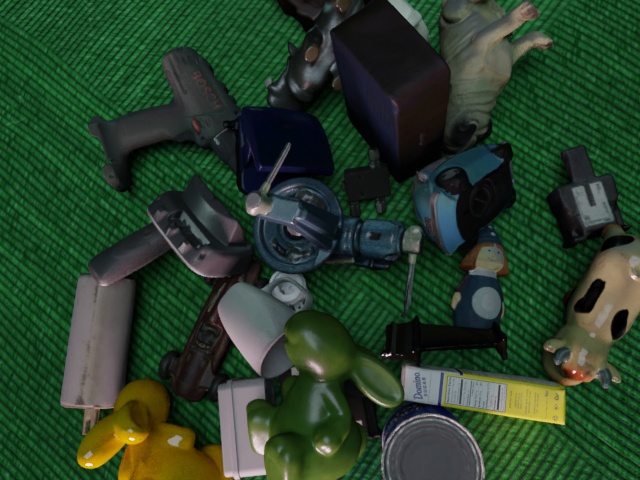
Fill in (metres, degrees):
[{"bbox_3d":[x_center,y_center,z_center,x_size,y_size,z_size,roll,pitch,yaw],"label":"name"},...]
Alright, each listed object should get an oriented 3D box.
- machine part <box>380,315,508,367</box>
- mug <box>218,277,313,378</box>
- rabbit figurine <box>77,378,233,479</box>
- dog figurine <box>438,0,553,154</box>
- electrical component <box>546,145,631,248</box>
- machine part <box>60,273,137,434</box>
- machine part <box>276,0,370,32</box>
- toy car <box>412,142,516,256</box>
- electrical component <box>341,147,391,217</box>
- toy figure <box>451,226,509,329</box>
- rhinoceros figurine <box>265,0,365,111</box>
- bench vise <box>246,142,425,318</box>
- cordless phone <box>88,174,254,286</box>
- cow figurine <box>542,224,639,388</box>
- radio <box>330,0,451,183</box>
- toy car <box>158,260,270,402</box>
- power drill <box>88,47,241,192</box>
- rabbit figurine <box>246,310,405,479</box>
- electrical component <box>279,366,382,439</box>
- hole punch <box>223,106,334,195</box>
[{"bbox_3d":[0.142,0.115,0.618,0.139,0.084,0.039,-2,105,14],"label":"machine part"},{"bbox_3d":[-0.066,0.090,0.641,0.107,0.080,0.109,36,96,30],"label":"mug"},{"bbox_3d":[-0.211,0.248,0.652,0.122,0.162,0.173,-34,60,12],"label":"rabbit figurine"},{"bbox_3d":[0.186,-0.229,0.722,0.190,0.121,0.173,-53,43,12],"label":"dog figurine"},{"bbox_3d":[0.333,-0.055,0.685,0.075,0.047,0.119,-17,76,3],"label":"electrical component"},{"bbox_3d":[-0.291,0.131,0.710,0.079,0.079,0.243,1,79,7],"label":"machine part"},{"bbox_3d":[0.015,-0.387,0.789,0.179,0.056,0.179,-2,79,8],"label":"machine part"},{"bbox_3d":[0.170,-0.064,0.677,0.162,0.109,0.103,-39,38,-25],"label":"toy car"},{"bbox_3d":[0.060,-0.076,0.711,0.063,0.021,0.093,-7,120,5],"label":"electrical component"},{"bbox_3d":[0.205,0.053,0.676,0.064,0.058,0.154,18,78,-34],"label":"toy figure"},{"bbox_3d":[-0.006,-0.251,0.722,0.190,0.073,0.112,-54,37,16],"label":"rhinoceros figurine"},{"bbox_3d":[0.002,-0.012,0.631,0.224,0.240,0.128,19,86,26],"label":"bench vise"},{"bbox_3d":[-0.194,0.016,0.683,0.184,0.088,0.147,-35,59,-17],"label":"cordless phone"},{"bbox_3d":[0.323,0.084,0.614,0.086,0.127,0.194,29,109,14],"label":"cow figurine"},{"bbox_3d":[0.085,-0.169,0.649,0.073,0.229,0.131,-34,72,-2],"label":"radio"},{"bbox_3d":[-0.138,0.114,0.708,0.089,0.053,0.202,23,83,14],"label":"toy car"},{"bbox_3d":[-0.204,-0.141,0.753,0.207,0.086,0.232,-24,84,6],"label":"power drill"},{"bbox_3d":[0.007,0.160,0.572,0.159,0.121,0.170,2,99,-15],"label":"rabbit figurine"},{"bbox_3d":[0.011,0.186,0.671,0.115,0.058,0.134,-9,77,3],"label":"electrical component"},{"bbox_3d":[-0.048,-0.121,0.702,0.142,0.092,0.115,-1,79,-23],"label":"hole punch"}]
